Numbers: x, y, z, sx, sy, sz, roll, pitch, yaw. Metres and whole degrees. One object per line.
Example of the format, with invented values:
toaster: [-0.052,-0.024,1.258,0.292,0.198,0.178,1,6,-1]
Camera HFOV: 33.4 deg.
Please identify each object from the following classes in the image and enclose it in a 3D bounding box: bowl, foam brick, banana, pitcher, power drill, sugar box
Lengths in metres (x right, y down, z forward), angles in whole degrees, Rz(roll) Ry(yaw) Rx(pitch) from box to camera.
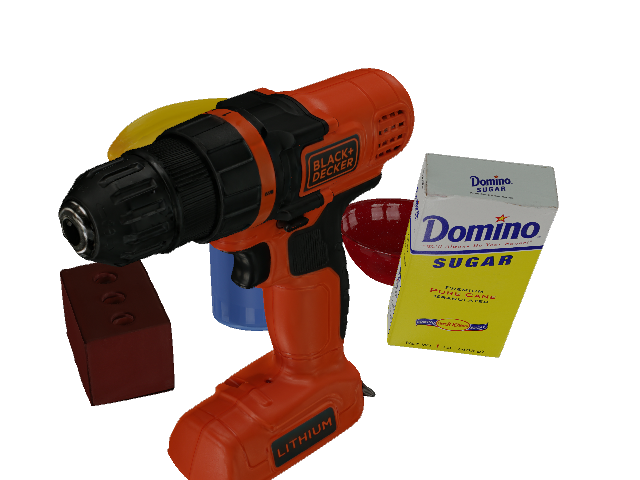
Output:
bowl: [0.092,0.008,1.166,0.162,0.055,0.162,5,24,-2]
foam brick: [-0.126,0.055,0.657,0.052,0.051,0.078,-11,36,-21]
banana: [-0.106,-0.103,0.996,0.197,0.070,0.037,-4,-41,-25]
pitcher: [-0.076,-0.016,1.288,0.145,0.243,0.148,12,17,38]
power drill: [-0.032,0.025,0.487,0.184,0.188,0.057,-24,41,-38]
sugar box: [0.107,0.016,0.785,0.093,0.048,0.176,6,-39,-2]
